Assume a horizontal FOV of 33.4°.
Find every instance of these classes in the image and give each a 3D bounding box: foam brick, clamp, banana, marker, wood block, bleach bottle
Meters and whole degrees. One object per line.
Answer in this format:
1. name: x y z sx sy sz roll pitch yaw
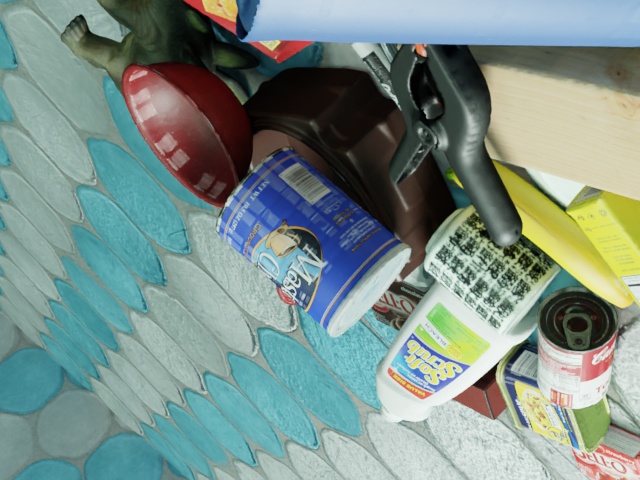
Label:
1. foam brick: 0.167 0.147 1.148 0.078 0.053 0.051 25 149 42
2. clamp: 0.091 -0.071 0.716 0.120 0.039 0.171 33 154 27
3. banana: 0.182 -0.017 0.888 0.198 0.037 0.069 41 -176 21
4. marker: 0.070 -0.126 0.918 0.121 0.020 0.020 52 157 -11
5. wood block: 0.164 -0.103 0.705 0.206 0.090 0.091 22 147 44
6. bleach bottle: 0.123 0.121 1.082 0.102 0.068 0.251 42 140 12

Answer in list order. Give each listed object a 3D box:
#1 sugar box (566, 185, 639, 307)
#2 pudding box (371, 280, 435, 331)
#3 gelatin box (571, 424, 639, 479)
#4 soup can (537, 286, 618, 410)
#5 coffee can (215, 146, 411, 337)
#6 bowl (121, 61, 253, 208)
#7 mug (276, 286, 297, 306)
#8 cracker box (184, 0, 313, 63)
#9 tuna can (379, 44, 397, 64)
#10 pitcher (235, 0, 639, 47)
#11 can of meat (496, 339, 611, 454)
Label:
1. sugar box: 0.255 0.014 0.733 0.176 0.093 0.048 49 157 -8
2. pudding box: 0.096 0.063 1.153 0.114 0.039 0.090 22 145 44
3. gelatin box: 0.295 0.219 1.073 0.089 0.030 0.073 19 144 47
4. soup can: 0.226 0.098 0.948 0.069 0.068 0.102 32 154 31
5. coffee can: -0.006 0.001 0.932 0.140 0.102 0.103 41 156 13
6. bowl: -0.113 -0.110 1.002 0.162 0.055 0.162 39 154 23
7. mug: 0.016 0.047 1.219 0.082 0.093 0.117 23 178 35
8. cracker box: -0.074 -0.236 0.837 0.213 0.072 0.164 30 163 -20
9. tuna can: 0.074 -0.156 0.814 0.086 0.033 0.086 58 169 18
10. pitcher: 0.077 -0.168 0.557 0.149 0.242 0.145 -116 30 -64
11. can of meat: 0.231 0.154 1.046 0.084 0.057 0.102 18 144 45
